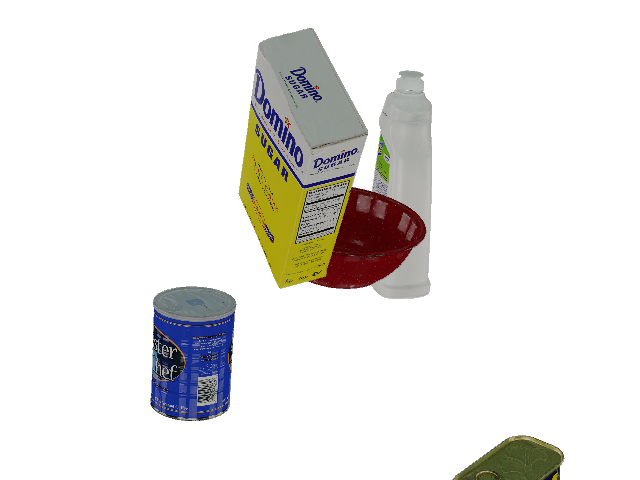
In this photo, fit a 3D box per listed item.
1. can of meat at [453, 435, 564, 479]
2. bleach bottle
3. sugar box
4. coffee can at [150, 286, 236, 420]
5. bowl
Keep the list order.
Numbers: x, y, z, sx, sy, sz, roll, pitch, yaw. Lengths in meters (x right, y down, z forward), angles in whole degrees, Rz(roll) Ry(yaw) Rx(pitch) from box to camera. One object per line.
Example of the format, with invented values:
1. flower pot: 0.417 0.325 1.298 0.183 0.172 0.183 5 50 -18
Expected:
1. can of meat: 0.159 0.227 0.896 0.101 0.084 0.058 -24 28 -38
2. bleach bottle: 0.095 -0.066 1.223 0.068 0.251 0.103 -3 23 -16
3. sugar box: -0.018 -0.051 0.734 0.048 0.093 0.176 -17 -28 -16
4. coffee can: -0.161 0.141 1.342 0.103 0.140 0.103 4 18 -2
5. bowl: 0.017 0.001 1.017 0.162 0.055 0.162 6 24 -3
